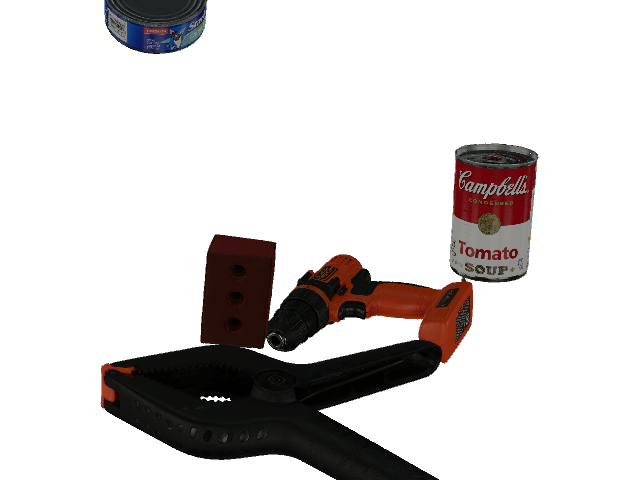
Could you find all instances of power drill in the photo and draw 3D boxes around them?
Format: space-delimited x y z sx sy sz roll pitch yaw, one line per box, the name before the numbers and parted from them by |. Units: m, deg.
power drill | 0.054 0.076 1.121 0.188 0.057 0.184 10 29 23

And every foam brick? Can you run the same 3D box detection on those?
foam brick | -0.066 0.041 0.860 0.053 0.078 0.051 6 14 1

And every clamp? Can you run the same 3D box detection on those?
clamp | -0.021 0.092 0.624 0.210 0.036 0.164 9 24 7

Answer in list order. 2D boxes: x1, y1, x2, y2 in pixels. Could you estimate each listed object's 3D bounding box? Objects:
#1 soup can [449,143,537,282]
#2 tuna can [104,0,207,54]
soup can | 0.143 -0.024 0.892 0.068 0.102 0.068 1 20 0
tuna can | -0.138 -0.195 0.891 0.086 0.086 0.034 0 -40 -10
